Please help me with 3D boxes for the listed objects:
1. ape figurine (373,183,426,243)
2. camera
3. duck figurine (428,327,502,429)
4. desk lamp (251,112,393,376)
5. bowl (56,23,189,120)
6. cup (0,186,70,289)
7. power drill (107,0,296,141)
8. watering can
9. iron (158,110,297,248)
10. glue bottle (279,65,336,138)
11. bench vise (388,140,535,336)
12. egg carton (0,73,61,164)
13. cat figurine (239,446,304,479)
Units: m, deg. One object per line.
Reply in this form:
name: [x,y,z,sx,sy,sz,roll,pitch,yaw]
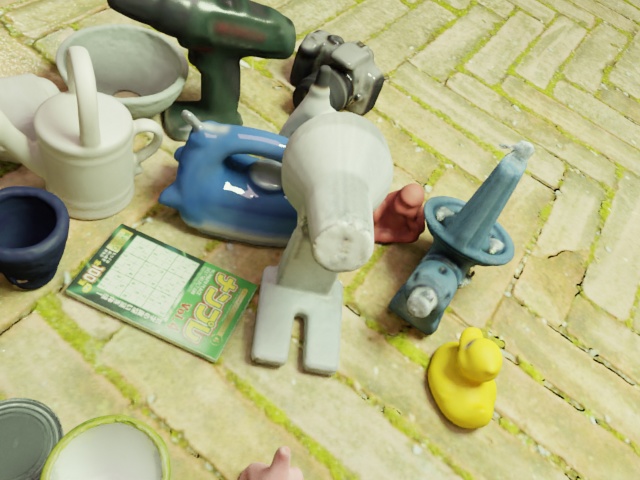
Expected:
ape figurine: [0.106,-0.038,0.745,0.077,0.092,0.076,37,52,13]
camera: [0.011,-0.251,0.875,0.143,0.101,0.137,37,52,13]
duck figurine: [0.168,0.146,0.625,0.077,0.086,0.104,6,52,-13]
desk lamp: [0.006,0.002,0.603,0.118,0.213,0.203,10,51,-9]
bowl: [-0.265,-0.215,0.779,0.167,0.074,0.167,9,51,-11]
cup: [-0.308,0.013,0.573,0.118,0.095,0.091,-31,67,-34]
power drill: [-0.151,-0.228,0.737,0.230,0.208,0.075,-7,55,-22]
watering can: [-0.263,-0.116,0.624,0.173,0.194,0.100,-30,66,-33]
iron: [-0.055,-0.076,0.692,0.258,0.141,0.118,11,51,-9]
glue bottle: [-0.011,-0.153,0.745,0.078,0.173,0.037,26,50,4]
bench vise: [0.173,0.003,0.650,0.121,0.219,0.207,20,50,-1]
egg carton: [-0.376,-0.142,0.690,0.151,0.069,0.107,-24,63,-31]
cat figurine: [-0.034,0.236,0.471,0.067,0.117,0.127,9,51,-10]
